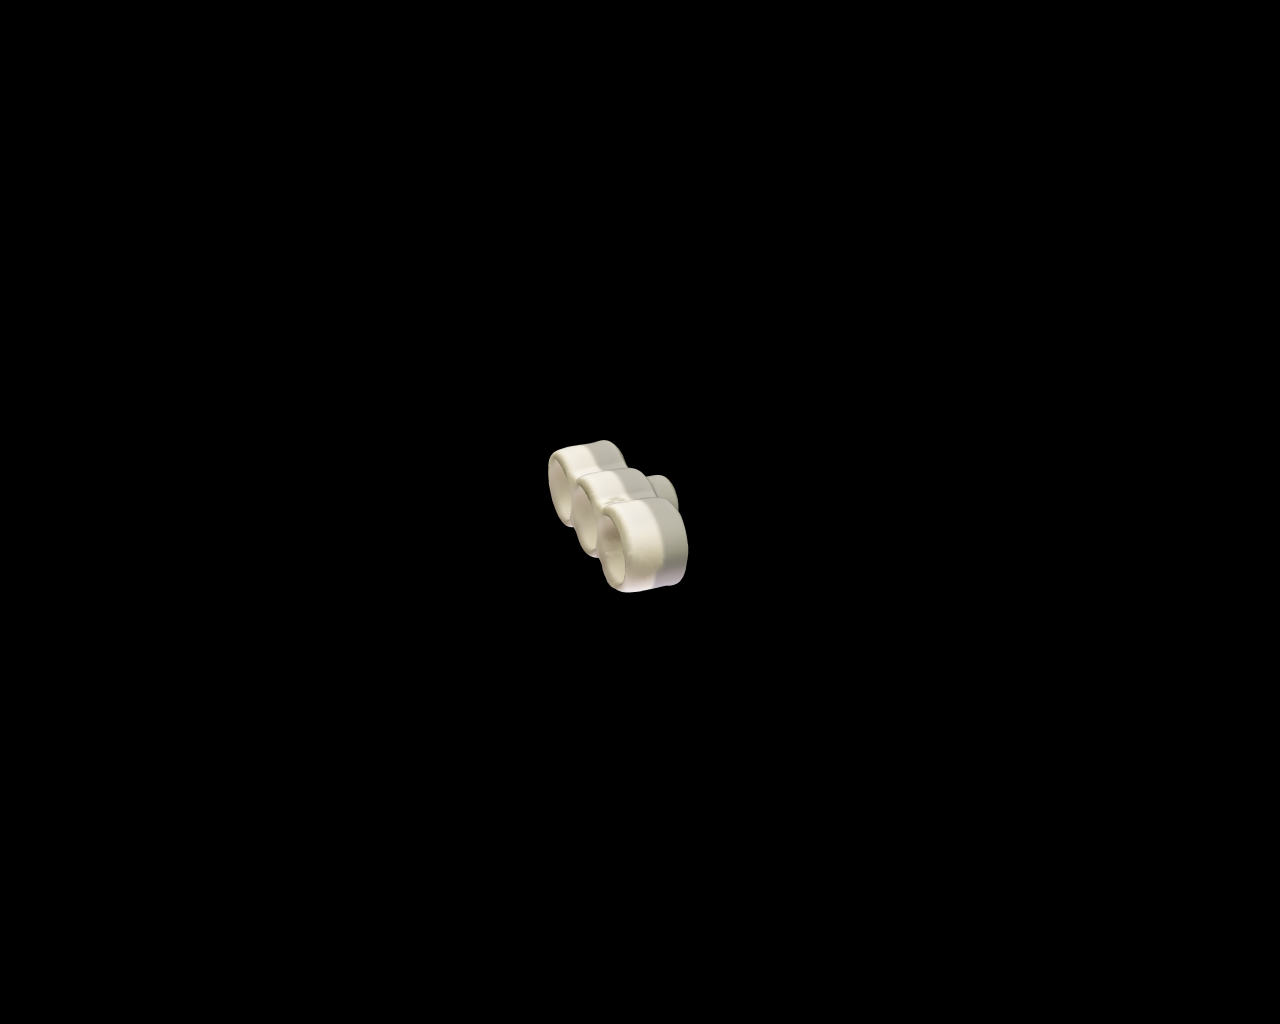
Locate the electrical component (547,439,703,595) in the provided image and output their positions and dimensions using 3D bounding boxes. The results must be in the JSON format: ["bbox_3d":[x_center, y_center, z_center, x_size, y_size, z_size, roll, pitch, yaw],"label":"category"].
[{"bbox_3d":[0.001,-0.003,0.650,0.074,0.052,0.138,-11,29,-21],"label":"electrical component"}]
